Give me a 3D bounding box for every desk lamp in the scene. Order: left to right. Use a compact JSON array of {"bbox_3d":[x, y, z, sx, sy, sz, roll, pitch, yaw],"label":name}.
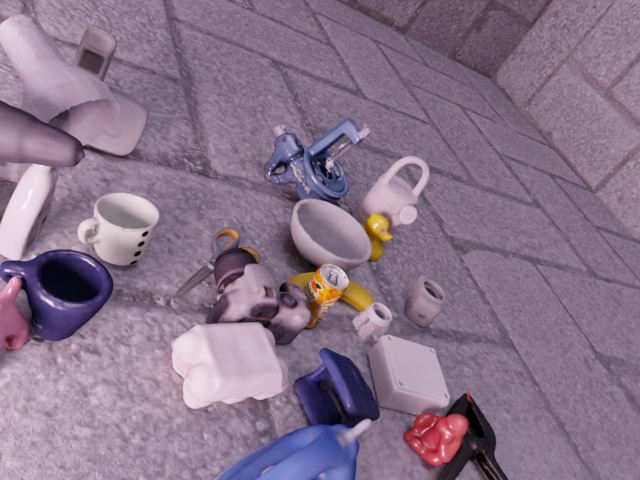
[{"bbox_3d":[-0.394,-0.180,0.789,0.203,0.213,0.118,44,32,12],"label":"desk lamp"}]

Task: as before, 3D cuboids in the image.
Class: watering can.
[{"bbox_3d":[0.164,-0.092,1.226,0.101,0.194,0.172,4,44,-41],"label":"watering can"}]

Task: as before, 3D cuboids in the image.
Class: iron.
[{"bbox_3d":[-0.048,0.268,0.604,0.259,0.141,0.118,-12,55,-50],"label":"iron"}]

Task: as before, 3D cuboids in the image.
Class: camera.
[{"bbox_3d":[-0.095,0.075,0.850,0.144,0.100,0.136,10,40,-36],"label":"camera"}]

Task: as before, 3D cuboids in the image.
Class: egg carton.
[{"bbox_3d":[-0.115,0.162,0.746,0.151,0.069,0.107,4,44,-41],"label":"egg carton"}]

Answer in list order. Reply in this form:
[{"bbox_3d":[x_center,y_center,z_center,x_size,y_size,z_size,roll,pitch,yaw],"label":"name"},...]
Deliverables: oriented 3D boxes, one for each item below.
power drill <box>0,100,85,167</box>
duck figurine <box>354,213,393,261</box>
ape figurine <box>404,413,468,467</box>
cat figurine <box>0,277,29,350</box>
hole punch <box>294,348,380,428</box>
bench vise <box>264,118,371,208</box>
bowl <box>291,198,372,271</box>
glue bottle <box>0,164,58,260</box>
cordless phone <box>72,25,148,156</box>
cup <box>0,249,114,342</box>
[{"bbox_3d":[-0.405,-0.081,0.654,0.230,0.208,0.075,26,33,-16],"label":"power drill"},{"bbox_3d":[0.101,-0.019,1.173,0.104,0.086,0.078,39,32,5],"label":"duck figurine"},{"bbox_3d":[0.181,0.287,0.846,0.076,0.092,0.077,21,35,-23],"label":"ape figurine"},{"bbox_3d":[-0.343,0.088,0.579,0.067,0.117,0.128,30,32,-9],"label":"cat figurine"},{"bbox_3d":[0.034,0.209,0.806,0.101,0.091,0.108,4,44,-41],"label":"hole punch"},{"bbox_3d":[-0.009,-0.170,1.138,0.207,0.219,0.121,34,32,-3],"label":"bench vise"},{"bbox_3d":[0.010,0.004,1.067,0.168,0.074,0.167,25,33,-18],"label":"bowl"},{"bbox_3d":[-0.352,-0.056,0.706,0.037,0.173,0.078,27,33,-14],"label":"glue bottle"},{"bbox_3d":[-0.347,-0.242,0.940,0.148,0.185,0.094,21,35,-22],"label":"cordless phone"},{"bbox_3d":[-0.310,0.069,0.657,0.118,0.095,0.091,18,36,-27],"label":"cup"}]
